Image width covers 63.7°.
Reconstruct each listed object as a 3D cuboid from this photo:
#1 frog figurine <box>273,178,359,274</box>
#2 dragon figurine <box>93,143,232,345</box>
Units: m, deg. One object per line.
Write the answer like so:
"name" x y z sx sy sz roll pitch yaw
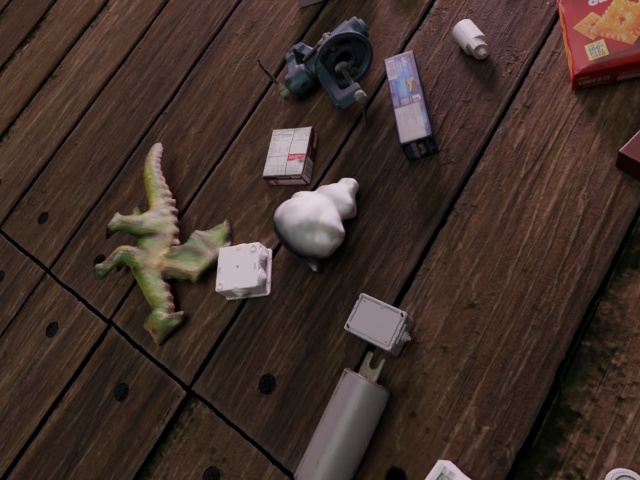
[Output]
"frog figurine" 0.003 -0.044 0.879 0.158 0.121 0.140 -49 37 10
"dragon figurine" -0.287 -0.006 1.014 0.243 0.120 0.417 9 71 8
